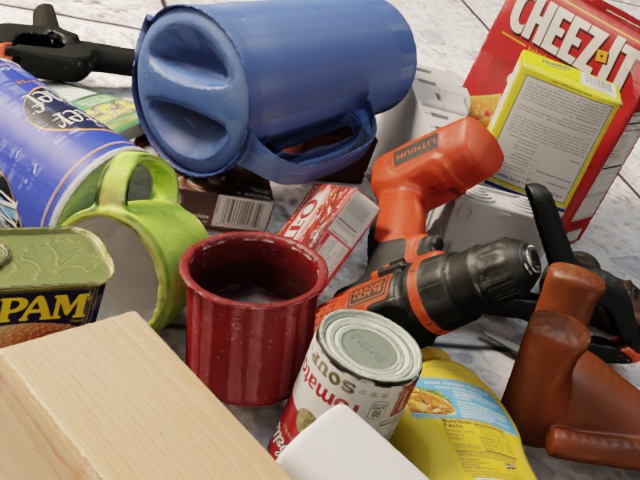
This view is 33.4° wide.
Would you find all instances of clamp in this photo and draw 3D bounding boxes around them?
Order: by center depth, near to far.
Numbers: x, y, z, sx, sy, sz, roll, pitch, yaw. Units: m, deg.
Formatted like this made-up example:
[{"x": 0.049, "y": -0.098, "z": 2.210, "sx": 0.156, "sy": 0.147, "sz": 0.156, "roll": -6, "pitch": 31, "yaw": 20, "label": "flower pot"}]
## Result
[{"x": 0.181, "y": 0.050, "z": 0.850, "sx": 0.171, "sy": 0.120, "sz": 0.039, "roll": 46, "pitch": 16, "yaw": -11, "label": "clamp"}, {"x": -0.245, "y": -0.179, "z": 0.981, "sx": 0.165, "sy": 0.036, "sz": 0.209, "roll": 26, "pitch": 21, "yaw": 18, "label": "clamp"}]

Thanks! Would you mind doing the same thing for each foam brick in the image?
[{"x": 0.005, "y": -0.089, "z": 0.994, "sx": 0.078, "sy": 0.051, "sz": 0.053, "roll": 3, "pitch": 37, "yaw": -28, "label": "foam brick"}]

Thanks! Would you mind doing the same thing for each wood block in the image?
[{"x": -0.080, "y": 0.140, "z": 0.541, "sx": 0.090, "sy": 0.090, "sz": 0.206, "roll": -15, "pitch": 46, "yaw": -44, "label": "wood block"}]

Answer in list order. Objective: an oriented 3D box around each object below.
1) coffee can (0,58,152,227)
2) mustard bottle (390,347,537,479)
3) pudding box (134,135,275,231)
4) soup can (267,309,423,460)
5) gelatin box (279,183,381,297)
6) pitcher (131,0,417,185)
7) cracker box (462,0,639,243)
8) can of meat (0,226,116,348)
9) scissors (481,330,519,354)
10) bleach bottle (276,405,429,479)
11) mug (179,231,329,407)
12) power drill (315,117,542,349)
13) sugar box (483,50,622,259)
[{"x": -0.200, "y": -0.053, "z": 0.765, "sx": 0.140, "sy": 0.103, "sz": 0.102, "roll": 34, "pitch": 33, "yaw": 21, "label": "coffee can"}, {"x": 0.086, "y": 0.132, "z": 0.684, "sx": 0.096, "sy": 0.058, "sz": 0.192, "roll": 13, "pitch": 31, "yaw": -21, "label": "mustard bottle"}, {"x": -0.099, "y": -0.049, "z": 0.880, "sx": 0.113, "sy": 0.039, "sz": 0.090, "roll": 10, "pitch": 32, "yaw": -17, "label": "pudding box"}, {"x": 0.015, "y": 0.101, "z": 0.648, "sx": 0.068, "sy": 0.102, "sz": 0.068, "roll": 15, "pitch": 31, "yaw": -10, "label": "soup can"}, {"x": -0.005, "y": 0.001, "z": 0.786, "sx": 0.030, "sy": 0.089, "sz": 0.073, "roll": 41, "pitch": -11, "yaw": -22, "label": "gelatin box"}, {"x": -0.021, "y": -0.133, "z": 0.890, "sx": 0.145, "sy": 0.149, "sz": 0.242, "roll": 0, "pitch": 14, "yaw": 42, "label": "pitcher"}, {"x": 0.219, "y": -0.125, "z": 1.017, "sx": 0.164, "sy": 0.214, "sz": 0.071, "roll": 38, "pitch": 29, "yaw": 25, "label": "cracker box"}, {"x": -0.183, "y": 0.042, "z": 0.641, "sx": 0.101, "sy": 0.084, "sz": 0.057, "roll": -2, "pitch": 37, "yaw": -33, "label": "can of meat"}, {"x": 0.216, "y": 0.128, "z": 0.812, "sx": 0.201, "sy": 0.016, "sz": 0.096, "roll": 19, "pitch": 30, "yaw": -2, "label": "scissors"}, {"x": 0.075, "y": 0.201, "z": 0.549, "sx": 0.251, "sy": 0.103, "sz": 0.067, "roll": 40, "pitch": 45, "yaw": 18, "label": "bleach bottle"}, {"x": -0.048, "y": 0.046, "z": 0.688, "sx": 0.093, "sy": 0.081, "sz": 0.117, "roll": -7, "pitch": 31, "yaw": -21, "label": "mug"}, {"x": 0.081, "y": -0.005, "z": 0.761, "sx": 0.057, "sy": 0.185, "sz": 0.187, "roll": 48, "pitch": 39, "yaw": -25, "label": "power drill"}, {"x": 0.187, "y": -0.070, "z": 0.951, "sx": 0.093, "sy": 0.176, "sz": 0.048, "roll": 22, "pitch": 33, "yaw": 0, "label": "sugar box"}]
